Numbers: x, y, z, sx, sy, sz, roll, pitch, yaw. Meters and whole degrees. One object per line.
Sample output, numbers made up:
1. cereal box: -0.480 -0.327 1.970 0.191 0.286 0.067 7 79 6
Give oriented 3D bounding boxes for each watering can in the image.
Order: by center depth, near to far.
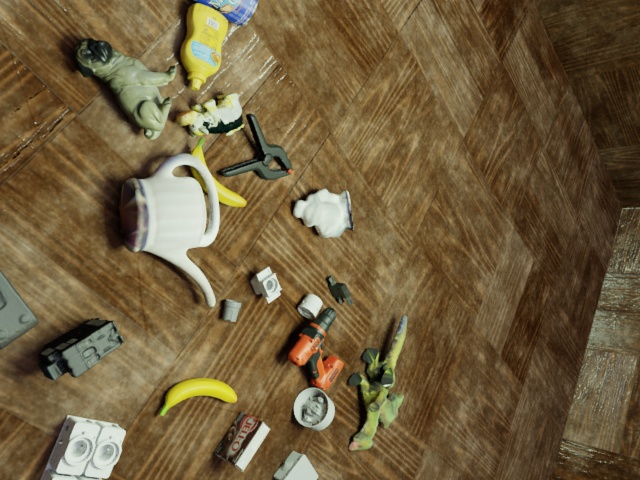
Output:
1. watering can: -0.314 -0.014 1.109 0.225 0.104 0.347 -4 92 -41

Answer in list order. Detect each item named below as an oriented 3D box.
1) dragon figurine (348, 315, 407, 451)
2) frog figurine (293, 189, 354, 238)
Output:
1. dragon figurine: 0.202 0.456 1.584 0.417 0.123 0.237 -51 138 -29
2. frog figurine: 0.004 -0.072 1.426 0.159 0.124 0.136 -6 103 -7
